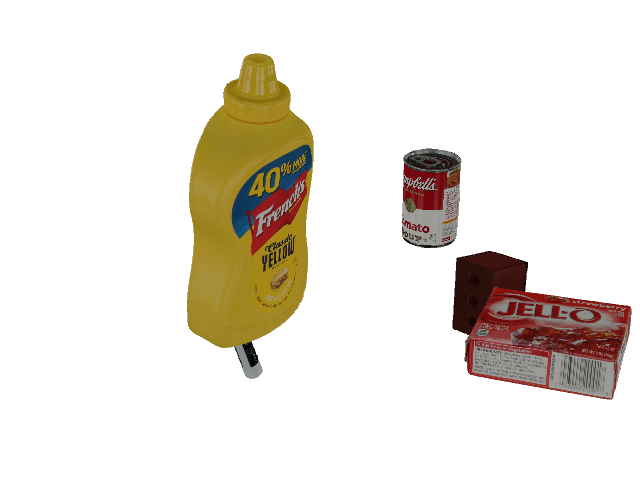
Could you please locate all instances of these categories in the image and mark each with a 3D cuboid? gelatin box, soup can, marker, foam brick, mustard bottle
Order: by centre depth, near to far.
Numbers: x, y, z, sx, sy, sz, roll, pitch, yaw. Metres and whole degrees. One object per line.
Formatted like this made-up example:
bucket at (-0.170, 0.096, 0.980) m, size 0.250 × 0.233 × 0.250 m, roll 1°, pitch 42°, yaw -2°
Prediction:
gelatin box at (0.140, 0.060, 0.654) m, size 0.089 × 0.030 × 0.073 m, roll 8°, pitch 25°, yaw 20°
mustard bottle at (-0.044, -0.029, 0.690) m, size 0.058 × 0.192 × 0.096 m, roll 27°, pitch 39°, yaw 30°
marker at (-0.082, 0.088, 1.053) m, size 0.020 × 0.121 × 0.020 m, roll -11°, pitch 35°, yaw 8°
foam brick at (0.169, 0.056, 1.065) m, size 0.051 × 0.078 × 0.053 m, roll -11°, pitch 20°, yaw -37°
soup can at (0.131, -0.051, 1.276) m, size 0.068 × 0.102 × 0.068 m, roll 0°, pitch 26°, yaw 0°
